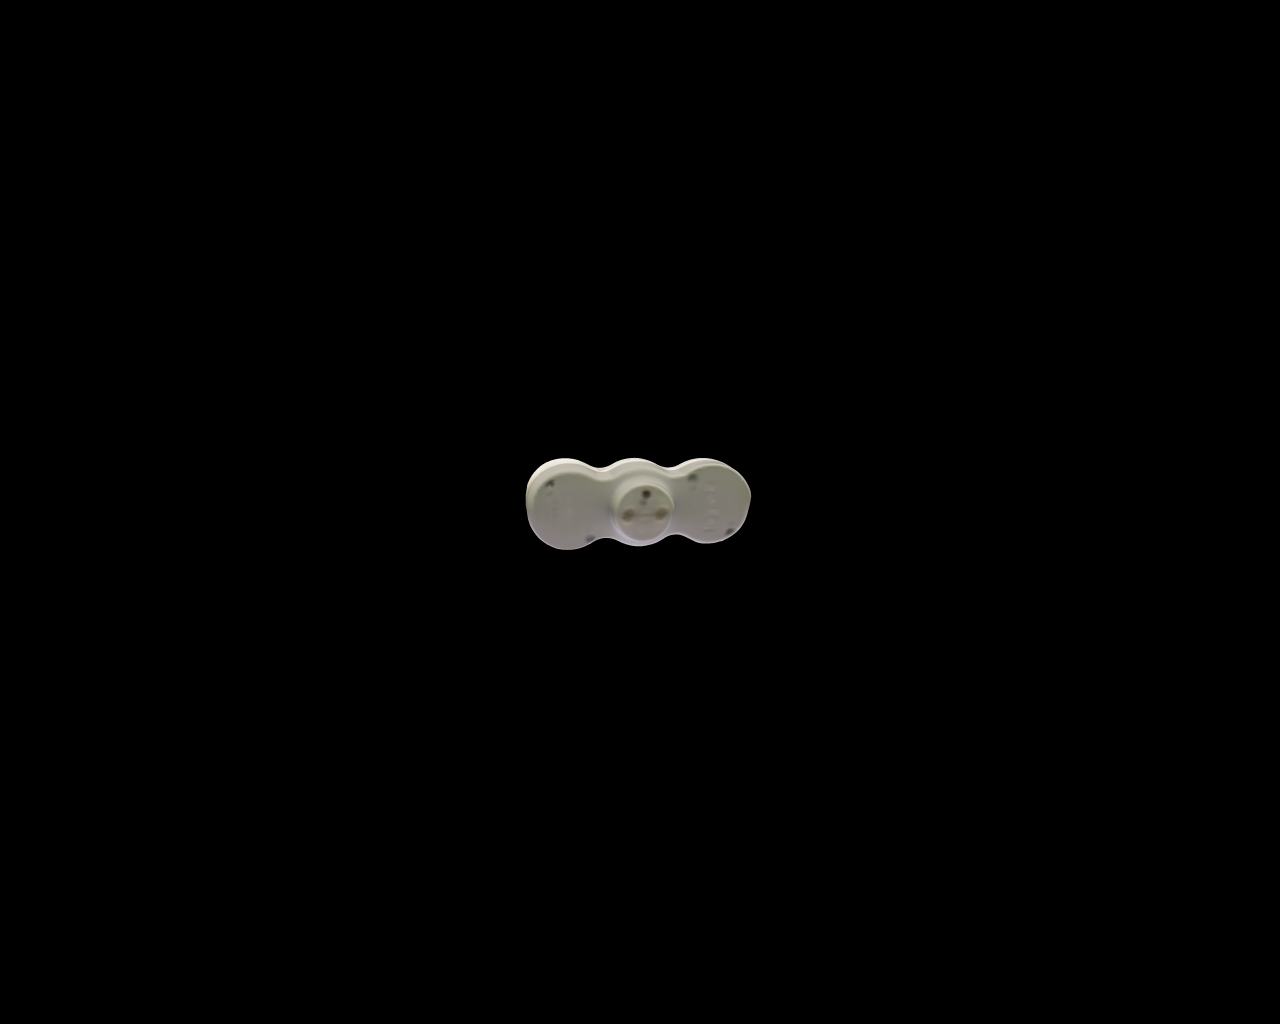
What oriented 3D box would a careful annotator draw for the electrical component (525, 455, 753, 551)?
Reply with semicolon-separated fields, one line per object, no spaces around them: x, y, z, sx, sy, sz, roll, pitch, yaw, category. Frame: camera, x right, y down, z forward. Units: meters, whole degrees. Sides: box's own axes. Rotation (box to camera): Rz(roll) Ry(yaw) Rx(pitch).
0.001;-0.003;0.650;0.138;0.052;0.074;-1;12;-7;electrical component
